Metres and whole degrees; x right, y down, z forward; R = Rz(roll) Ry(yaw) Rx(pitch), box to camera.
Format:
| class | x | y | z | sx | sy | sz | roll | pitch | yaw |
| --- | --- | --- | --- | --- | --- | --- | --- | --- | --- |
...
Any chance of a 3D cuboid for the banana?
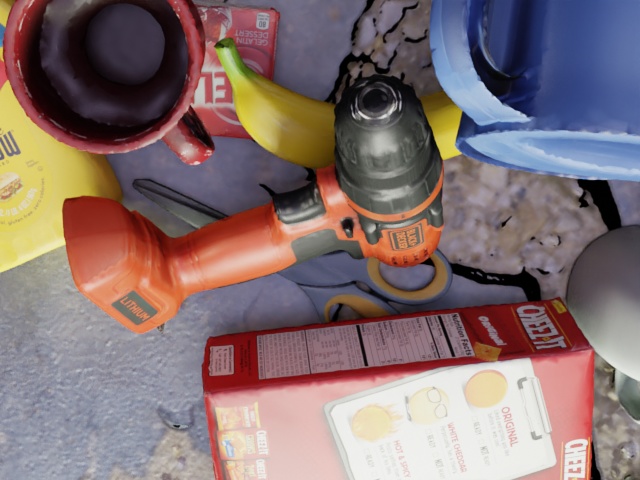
| class | x | y | z | sx | sy | sz | roll | pitch | yaw |
| --- | --- | --- | --- | --- | --- | --- | --- | --- | --- |
| banana | 0.037 | -0.069 | 0.588 | 0.197 | 0.037 | 0.070 | 0 | 125 | -19 |

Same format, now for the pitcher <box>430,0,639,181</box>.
| class | x | y | z | sx | sy | sz | roll | pitch | yaw |
| --- | --- | --- | --- | --- | --- | --- | --- | --- | --- |
| pitcher | 0.133 | -0.151 | 0.494 | 0.145 | 0.149 | 0.243 | 6 | 87 | 9 |

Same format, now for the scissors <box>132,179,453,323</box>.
| class | x | y | z | sx | sy | sz | roll | pitch | yaw |
| --- | --- | --- | --- | --- | --- | --- | --- | --- | --- |
| scissors | -0.004 | 0.001 | 0.631 | 0.201 | 0.016 | 0.096 | 43 | 98 | -13 |

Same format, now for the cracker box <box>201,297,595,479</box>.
| class | x | y | z | sx | sy | sz | roll | pitch | yaw |
| --- | --- | --- | --- | --- | --- | --- | --- | --- | --- |
| cracker box | 0.046 | 0.127 | 0.630 | 0.213 | 0.072 | 0.164 | -6 | 117 | -2 |

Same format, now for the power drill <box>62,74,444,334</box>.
| class | x | y | z | sx | sy | sz | roll | pitch | yaw |
| --- | --- | --- | --- | --- | --- | --- | --- | --- | --- |
| power drill | -0.028 | -0.012 | 0.539 | 0.187 | 0.184 | 0.057 | -14 | 69 | 4 |

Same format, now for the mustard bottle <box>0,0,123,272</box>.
| class | x | y | z | sx | sy | sz | roll | pitch | yaw |
| --- | --- | --- | --- | --- | --- | --- | --- | --- | --- |
| mustard bottle | -0.189 | -0.082 | 0.576 | 0.096 | 0.058 | 0.191 | -23 | 105 | 4 |

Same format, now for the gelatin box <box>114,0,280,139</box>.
| class | x | y | z | sx | sy | sz | roll | pitch | yaw |
| --- | --- | --- | --- | --- | --- | --- | --- | --- | --- |
| gelatin box | -0.069 | -0.096 | 0.593 | 0.089 | 0.030 | 0.073 | 5 | 105 | -4 |

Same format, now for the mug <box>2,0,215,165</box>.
| class | x | y | z | sx | sy | sz | roll | pitch | yaw |
| --- | --- | --- | --- | --- | --- | --- | --- | --- | --- |
| mug | -0.093 | -0.087 | 0.536 | 0.093 | 0.081 | 0.117 | -40 | 101 | 10 |
